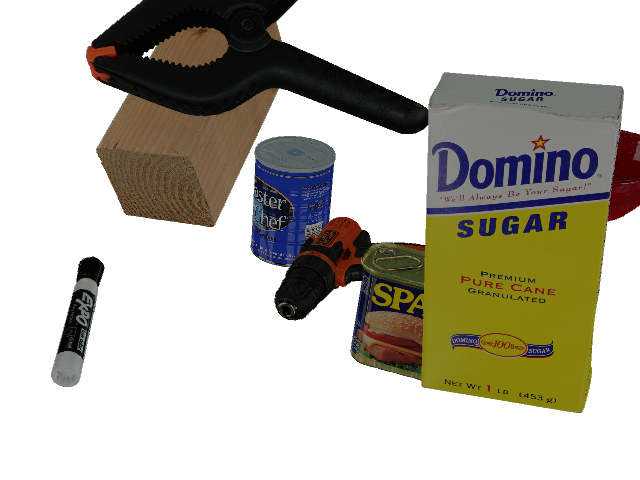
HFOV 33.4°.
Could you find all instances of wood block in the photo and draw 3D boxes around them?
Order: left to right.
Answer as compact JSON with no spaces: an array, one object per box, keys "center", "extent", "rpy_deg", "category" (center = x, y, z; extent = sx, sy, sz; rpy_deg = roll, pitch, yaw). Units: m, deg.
[{"center":[-0.110,-0.122,0.966],"extent":[0.091,0.206,0.090],"rpy_deg":[8,-38,18],"category":"wood block"}]

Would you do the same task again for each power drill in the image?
[{"center":[0.061,0.037,1.120],"extent":[0.188,0.057,0.184],"rpy_deg":[8,32,19],"category":"power drill"}]

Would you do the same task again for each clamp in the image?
[{"center":[-0.038,-0.120,0.669],"extent":[0.210,0.164,0.036],"rpy_deg":[-17,-18,-8],"category":"clamp"}]

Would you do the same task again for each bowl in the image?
[{"center":[0.248,-0.059,1.009],"extent":[0.162,0.055,0.162],"rpy_deg":[-1,25,0],"category":"bowl"}]

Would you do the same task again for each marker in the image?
[{"center":[-0.166,0.052,0.738],"extent":[0.020,0.020,0.121],"rpy_deg":[0,37,-1],"category":"marker"}]

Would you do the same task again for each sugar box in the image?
[{"center":[0.102,0.004,0.561],"extent":[0.093,0.176,0.048],"rpy_deg":[7,33,16],"category":"sugar box"}]

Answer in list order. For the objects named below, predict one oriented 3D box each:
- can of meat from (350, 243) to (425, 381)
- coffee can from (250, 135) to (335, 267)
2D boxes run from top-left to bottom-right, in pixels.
[{"center":[0.077,0.058,0.826],"extent":[0.102,0.084,0.057],"rpy_deg":[14,25,13],"category":"can of meat"},{"center":[-0.036,-0.051,1.377],"extent":[0.103,0.140,0.103],"rpy_deg":[3,28,-2],"category":"coffee can"}]
